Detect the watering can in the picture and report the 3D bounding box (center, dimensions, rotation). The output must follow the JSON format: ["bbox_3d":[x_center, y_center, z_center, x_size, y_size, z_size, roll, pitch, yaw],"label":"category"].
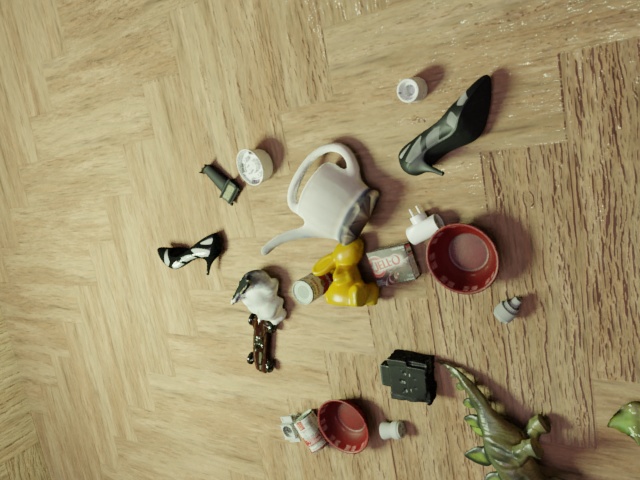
[{"bbox_3d":[0.004,-0.063,1.259,0.226,0.344,0.104,35,14,22],"label":"watering can"}]

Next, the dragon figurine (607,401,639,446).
[{"bbox_3d":[0.658,0.432,0.978,0.121,0.248,0.404,22,-56,-41],"label":"dragon figurine"}]

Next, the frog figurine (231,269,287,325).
[{"bbox_3d":[-0.157,0.161,1.466,0.158,0.135,0.125,28,26,-18],"label":"frog figurine"}]
